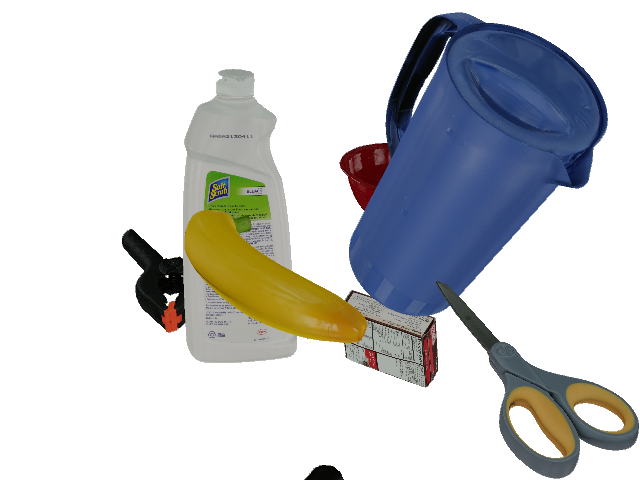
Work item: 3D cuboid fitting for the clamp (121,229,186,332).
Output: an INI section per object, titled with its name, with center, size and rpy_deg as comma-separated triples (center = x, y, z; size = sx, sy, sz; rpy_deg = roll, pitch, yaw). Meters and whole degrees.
[clamp]
center = -0.148, 0.033, 1.153
size = 0.120, 0.039, 0.171
rpy_deg = -13, 38, -7

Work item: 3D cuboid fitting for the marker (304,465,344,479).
[marker]
center = -0.023, 0.129, 0.456
size = 0.020, 0.020, 0.120
rpy_deg = 0, 17, 31

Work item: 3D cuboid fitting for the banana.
[banana]
center = -0.042, 0.016, 0.677
size = 0.069, 0.037, 0.198
rpy_deg = -9, 26, -23

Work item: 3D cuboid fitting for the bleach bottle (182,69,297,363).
[bleach bottle]
center = -0.067, -0.020, 0.917
size = 0.102, 0.251, 0.068
rpy_deg = -3, 22, -15

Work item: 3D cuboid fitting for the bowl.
[bowl]
center = 0.098, -0.048, 1.090
size = 0.162, 0.055, 0.162
rpy_deg = 4, 24, -2

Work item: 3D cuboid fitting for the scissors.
[scissors]
center = 0.144, 0.083, 0.719
size = 0.096, 0.016, 0.202
rpy_deg = -1, 32, -7

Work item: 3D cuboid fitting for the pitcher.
[pitcher]
center = 0.108, -0.054, 0.868
size = 0.145, 0.149, 0.243
rpy_deg = 23, -43, -7

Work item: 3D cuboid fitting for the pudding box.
[pudding box]
center = 0.080, 0.115, 1.248
size = 0.114, 0.090, 0.039
rpy_deg = 16, 46, 25
